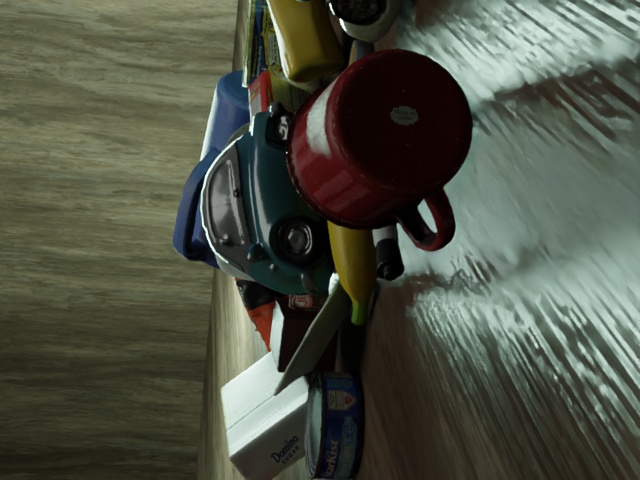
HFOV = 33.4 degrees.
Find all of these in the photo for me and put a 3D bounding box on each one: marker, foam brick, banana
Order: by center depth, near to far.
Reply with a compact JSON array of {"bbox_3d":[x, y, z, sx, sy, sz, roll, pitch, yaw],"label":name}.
[{"bbox_3d":[0.044,-0.019,0.744,0.020,0.020,0.121,102,168,-45],"label":"marker"},{"bbox_3d":[0.016,-0.038,0.817,0.070,0.037,0.198,128,138,-61],"label":"banana"},{"bbox_3d":[-0.015,0.087,0.985,0.078,0.051,0.053,-121,37,-75],"label":"foam brick"}]

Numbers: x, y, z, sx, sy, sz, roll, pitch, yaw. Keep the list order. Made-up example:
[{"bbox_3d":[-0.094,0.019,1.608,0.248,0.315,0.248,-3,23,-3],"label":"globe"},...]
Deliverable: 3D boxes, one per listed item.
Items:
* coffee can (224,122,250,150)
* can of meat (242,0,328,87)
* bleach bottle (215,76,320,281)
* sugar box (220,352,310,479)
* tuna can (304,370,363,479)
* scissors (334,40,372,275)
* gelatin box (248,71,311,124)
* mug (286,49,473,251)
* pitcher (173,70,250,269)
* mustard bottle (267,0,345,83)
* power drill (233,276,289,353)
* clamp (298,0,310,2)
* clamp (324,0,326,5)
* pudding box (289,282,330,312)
[{"bbox_3d":[-0.063,-0.070,1.204,0.140,0.102,0.103,134,139,-77],"label":"coffee can"},{"bbox_3d":[-0.040,-0.213,1.172,0.057,0.084,0.102,-131,45,-79],"label":"can of meat"},{"bbox_3d":[-0.040,-0.081,1.064,0.250,0.068,0.102,-72,-14,-44],"label":"bleach bottle"},{"bbox_3d":[-0.041,0.157,0.991,0.048,0.093,0.176,54,-179,-16],"label":"sugar box"},{"bbox_3d":[0.010,0.147,0.845,0.086,0.033,0.086,-176,90,-82],"label":"tuna can"},{"bbox_3d":[0.028,-0.064,0.881,0.096,0.016,0.202,-137,51,-79],"label":"scissors"},{"bbox_3d":[-0.023,-0.108,0.994,0.030,0.089,0.073,-43,38,36],"label":"gelatin box"},{"bbox_3d":[0.040,-0.046,0.596,0.117,0.093,0.082,62,164,1],"label":"mug"},{"bbox_3d":[-0.102,-0.085,1.357,0.149,0.145,0.243,-93,13,-55],"label":"pitcher"},{"bbox_3d":[-0.030,-0.247,0.997,0.096,0.058,0.191,-18,-89,-82],"label":"mustard bottle"},{"bbox_3d":[-0.067,0.039,1.157,0.188,0.057,0.184,-147,37,-84],"label":"power drill"},{"bbox_3d":[0.027,-0.267,0.790,0.120,0.039,0.172,-58,-3,-36],"label":"clamp"},{"bbox_3d":[0.003,-0.339,1.100,0.165,0.036,0.210,118,159,-71],"label":"clamp"},{"bbox_3d":[-0.006,0.001,0.978,0.090,0.039,0.113,-93,9,-81],"label":"pudding box"}]
